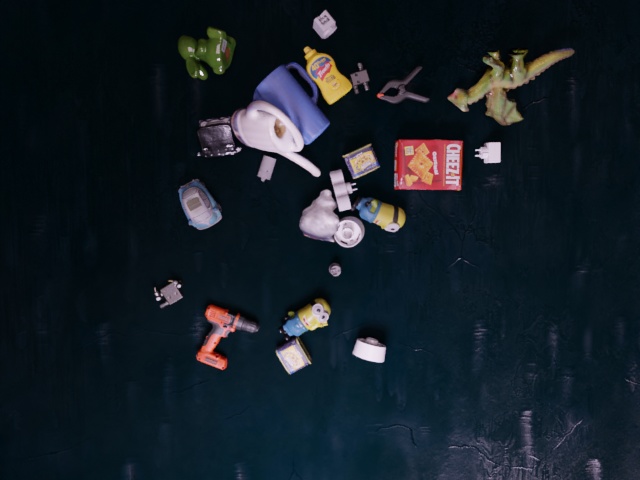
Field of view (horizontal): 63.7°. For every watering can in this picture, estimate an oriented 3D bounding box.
[{"bbox_3d":[-0.140,-0.312,1.611,0.225,0.341,0.105,14,67,32],"label":"watering can"}]

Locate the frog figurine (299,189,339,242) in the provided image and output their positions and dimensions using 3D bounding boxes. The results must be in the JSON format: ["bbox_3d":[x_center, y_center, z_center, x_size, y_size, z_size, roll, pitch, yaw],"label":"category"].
[{"bbox_3d":[0.005,-0.083,1.654,0.122,0.138,0.158,5,101,-42],"label":"frog figurine"}]

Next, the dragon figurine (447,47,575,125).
[{"bbox_3d":[0.627,-0.500,1.691,0.410,0.124,0.239,-3,112,-1],"label":"dragon figurine"}]
